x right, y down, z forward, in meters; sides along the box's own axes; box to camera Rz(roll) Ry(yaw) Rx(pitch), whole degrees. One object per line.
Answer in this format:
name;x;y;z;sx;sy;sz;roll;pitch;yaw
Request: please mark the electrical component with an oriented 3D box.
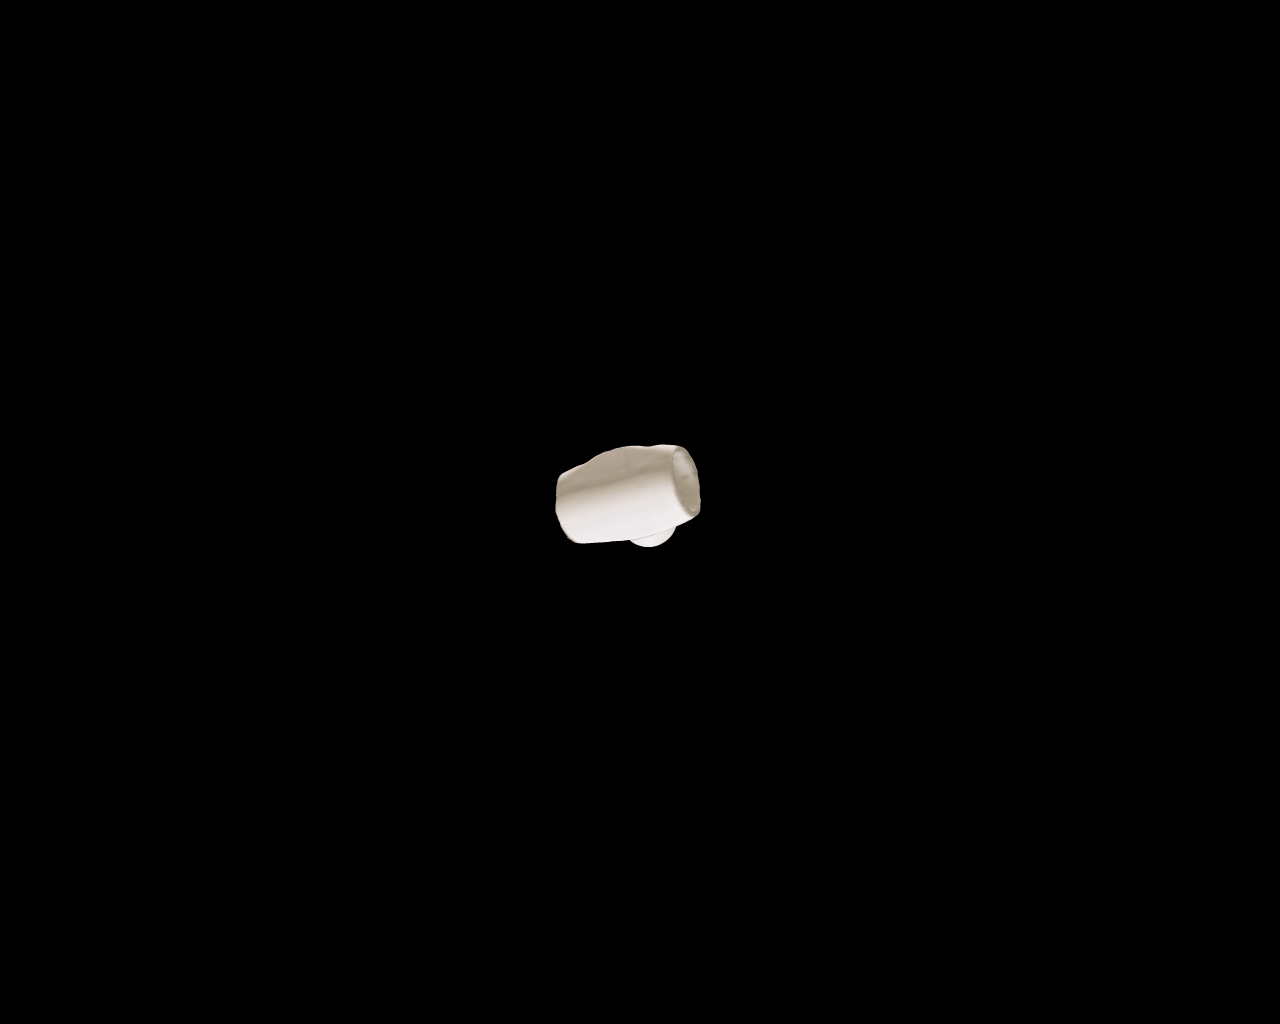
electrical component;0.001;-0.003;0.650;0.077;0.044;0.079;-13;-32;22
